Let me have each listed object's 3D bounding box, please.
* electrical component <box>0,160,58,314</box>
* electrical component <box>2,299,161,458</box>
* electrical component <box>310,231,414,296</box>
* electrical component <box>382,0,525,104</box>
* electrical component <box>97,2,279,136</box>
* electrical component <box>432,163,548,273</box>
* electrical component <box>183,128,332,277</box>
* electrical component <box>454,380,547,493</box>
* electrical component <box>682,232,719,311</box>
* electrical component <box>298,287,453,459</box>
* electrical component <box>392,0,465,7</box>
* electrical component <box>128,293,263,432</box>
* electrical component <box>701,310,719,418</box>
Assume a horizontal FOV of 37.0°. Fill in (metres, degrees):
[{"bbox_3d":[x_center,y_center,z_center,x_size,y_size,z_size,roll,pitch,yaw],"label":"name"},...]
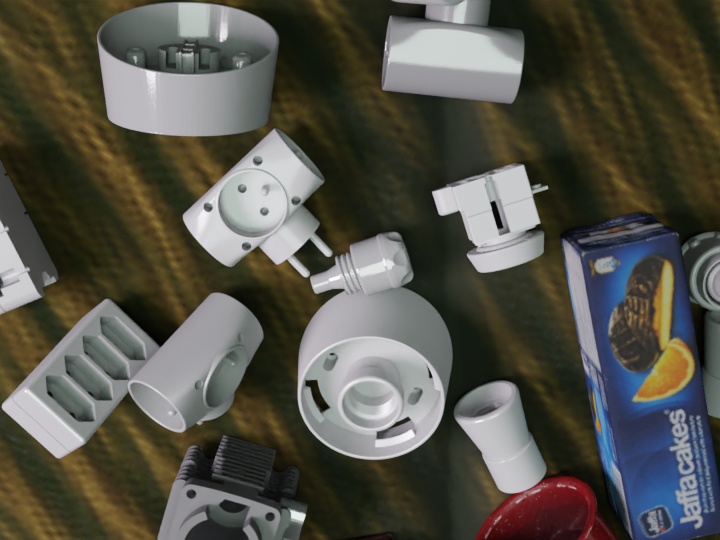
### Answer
[{"bbox_3d":[-0.229,-0.019,0.638,0.056,0.050,0.089,-22,105,3],"label":"electrical component"},{"bbox_3d":[-0.176,0.071,0.657,0.047,0.083,0.076,46,137,-12],"label":"electrical component"},{"bbox_3d":[0.000,0.000,0.661,0.061,0.035,0.035,-18,104,5],"label":"electrical component"},{"bbox_3d":[0.055,-0.140,0.622,0.077,0.043,0.079,5,104,-3],"label":"electrical component"},{"bbox_3d":[-0.095,-0.111,0.599,0.099,0.099,0.064,2,110,-3],"label":"electrical component"},{"bbox_3d":[0.084,-0.031,0.651,0.066,0.048,0.055,-18,97,2],"label":"electrical component"},{"bbox_3d":[-0.051,-0.030,0.645,0.077,0.044,0.079,-42,102,8],"label":"electrical component"},{"bbox_3d":[0.093,0.110,0.690,0.044,0.044,0.065,-26,109,4],"label":"electrical component"},{"bbox_3d":[0.222,0.005,0.657,0.048,0.062,0.048,-1,104,-2],"label":"electrical component"},{"bbox_3d":[0.009,0.066,0.676,0.099,0.064,0.099,2,117,3],"label":"electrical component"},{"bbox_3d":[0.044,-0.211,0.593,0.052,0.074,0.138,34,79,-44],"label":"electrical component"},{"bbox_3d":[-0.097,0.066,0.660,0.044,0.077,0.079,26,146,21],"label":"electrical component"},{"bbox_3d":[0.236,0.062,0.683,0.044,0.044,0.065,4,109,-3],"label":"electrical component"}]
